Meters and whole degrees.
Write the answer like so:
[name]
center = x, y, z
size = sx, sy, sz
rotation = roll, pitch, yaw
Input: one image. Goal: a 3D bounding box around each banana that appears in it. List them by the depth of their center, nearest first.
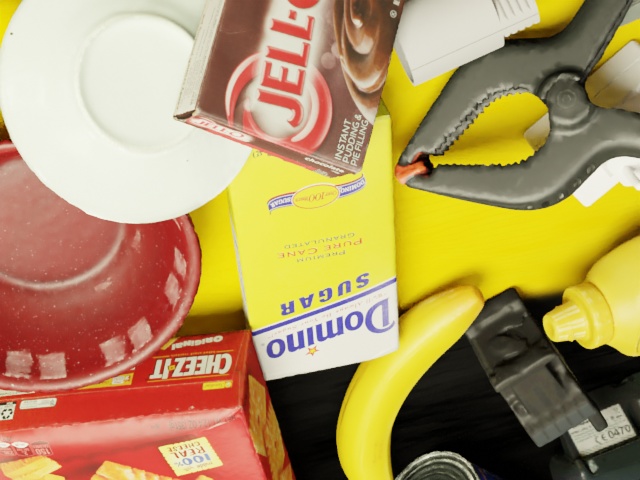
[banana]
center = 0.051, 0.107, 0.716
size = 0.069, 0.037, 0.198
rotation = 7, 121, -9

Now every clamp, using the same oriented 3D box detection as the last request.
[clamp]
center = 0.135, -0.085, 0.572
size = 0.210, 0.164, 0.036
rotation = -17, 174, 18

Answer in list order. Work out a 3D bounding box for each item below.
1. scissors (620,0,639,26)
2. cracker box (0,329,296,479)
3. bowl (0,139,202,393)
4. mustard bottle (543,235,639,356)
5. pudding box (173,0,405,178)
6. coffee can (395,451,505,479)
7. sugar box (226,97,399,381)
[scissors]
center = 0.237, -0.142, 0.598
size = 0.202, 0.016, 0.096
rotation = -36, 127, 12
[cracker box]
center = -0.101, 0.160, 0.672
size = 0.164, 0.072, 0.213
rotation = -6, 128, 8
[bowl]
center = -0.147, 0.004, 0.573
size = 0.162, 0.055, 0.162
rotation = -7, 125, -11
[mustard bottle]
center = 0.231, 0.027, 0.680
size = 0.191, 0.058, 0.096
rotation = -17, 140, -12
[pudding box]
center = -0.012, -0.096, 0.515
size = 0.089, 0.039, 0.113
rotation = 18, 81, -27
[coffee can]
center = 0.125, 0.228, 0.787
size = 0.140, 0.103, 0.103
rotation = 32, 112, -32
[sugar box]
center = -0.004, 0.001, 0.619
size = 0.093, 0.048, 0.176
rotation = -11, 127, -6
